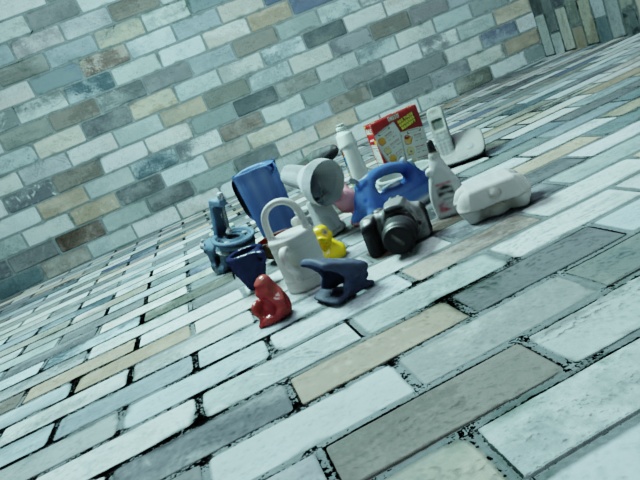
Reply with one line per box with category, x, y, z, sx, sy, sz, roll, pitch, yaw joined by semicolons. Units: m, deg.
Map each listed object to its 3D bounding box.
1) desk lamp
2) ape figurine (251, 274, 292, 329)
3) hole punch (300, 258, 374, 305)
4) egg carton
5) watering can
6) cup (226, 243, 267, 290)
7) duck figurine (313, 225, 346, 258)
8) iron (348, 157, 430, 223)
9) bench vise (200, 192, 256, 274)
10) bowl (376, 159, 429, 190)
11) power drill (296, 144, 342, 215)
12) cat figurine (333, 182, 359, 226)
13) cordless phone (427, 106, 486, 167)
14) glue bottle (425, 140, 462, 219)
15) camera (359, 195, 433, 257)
desk lamp;-0.015;-0.106;1.507;0.118;0.214;0.202;-32;16;-33
ape figurine;-0.095;0.108;1.069;0.076;0.092;0.077;-33;17;-36
hole punch;0.030;0.058;1.058;0.101;0.091;0.108;-30;15;-25
egg carton;0.345;-0.089;1.154;0.150;0.069;0.107;-21;14;9
watering can;-0.057;0.003;1.195;0.101;0.194;0.172;-24;13;-3
cup;-0.150;0.065;1.321;0.117;0.095;0.092;-9;20;46
duck figurine;0.012;0.005;1.307;0.077;0.086;0.104;-20;14;12
iron;0.186;-0.135;1.440;0.259;0.141;0.118;-30;15;-25
bench vise;-0.275;-0.015;1.571;0.207;0.220;0.122;-17;15;24
bowl;0.244;-0.158;1.579;0.167;0.075;0.167;-22;13;6
power drill;0.015;-0.178;1.748;0.076;0.208;0.228;-32;16;-33
cat figurine;0.095;-0.103;1.516;0.128;0.118;0.067;-24;14;-4
cordless phone;0.402;-0.321;1.708;0.147;0.185;0.094;-19;14;18
glue bottle;0.264;-0.136;1.245;0.078;0.173;0.037;-20;14;14
camera;0.146;-0.025;1.166;0.143;0.101;0.137;-19;14;19
